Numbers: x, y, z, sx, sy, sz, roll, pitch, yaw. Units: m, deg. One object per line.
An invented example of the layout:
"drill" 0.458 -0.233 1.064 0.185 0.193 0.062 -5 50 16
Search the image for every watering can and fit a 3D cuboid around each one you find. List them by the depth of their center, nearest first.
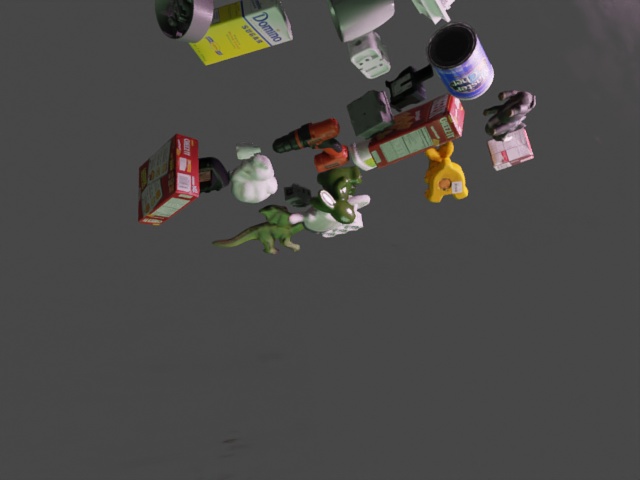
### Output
"watering can" 0.005 -0.086 1.717 0.350 0.104 0.221 -17 173 -32

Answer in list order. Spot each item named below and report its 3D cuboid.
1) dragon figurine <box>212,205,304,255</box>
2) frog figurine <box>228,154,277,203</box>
"dragon figurine" -0.183 -0.055 1.865 0.411 0.125 0.237 -6 144 -14
"frog figurine" -0.178 -0.170 1.441 0.136 0.125 0.158 26 158 -27
